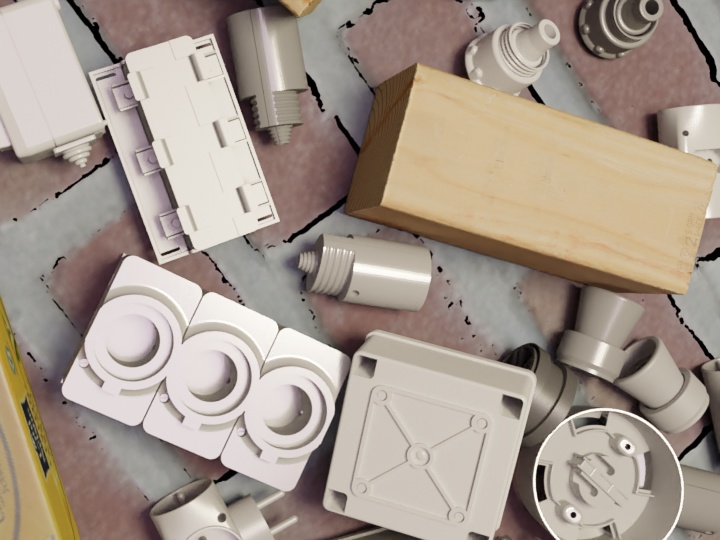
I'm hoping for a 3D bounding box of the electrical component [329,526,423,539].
[{"bbox_3d":[0.009,0.209,0.685,0.113,0.057,0.078,-12,95,-14],"label":"electrical component"}]

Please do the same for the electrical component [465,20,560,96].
[{"bbox_3d":[0.102,-0.139,0.694,0.048,0.062,0.048,13,66,-30],"label":"electrical component"}]

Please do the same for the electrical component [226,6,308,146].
[{"bbox_3d":[-0.055,-0.118,0.666,0.043,0.043,0.081,-10,94,-14],"label":"electrical component"}]

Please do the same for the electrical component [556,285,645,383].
[{"bbox_3d":[0.162,0.044,0.728,0.045,0.045,0.055,23,86,-14],"label":"electrical component"}]

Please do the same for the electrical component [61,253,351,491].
[{"bbox_3d":[-0.093,0.062,0.652,0.150,0.062,0.089,26,85,-14],"label":"electrical component"}]

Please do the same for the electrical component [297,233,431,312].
[{"bbox_3d":[0.000,0.000,0.684,0.081,0.043,0.043,9,89,-15],"label":"electrical component"}]

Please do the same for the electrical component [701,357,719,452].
[{"bbox_3d":[0.288,0.097,0.763,0.079,0.044,0.077,-15,96,-14],"label":"electrical component"}]

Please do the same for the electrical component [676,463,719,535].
[{"bbox_3d":[0.239,0.162,0.753,0.081,0.043,0.043,16,88,-15],"label":"electrical component"}]

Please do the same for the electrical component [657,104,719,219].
[{"bbox_3d":[0.247,-0.075,0.747,0.079,0.043,0.077,-6,93,-15],"label":"electrical component"}]

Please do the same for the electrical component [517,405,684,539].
[{"bbox_3d":[0.157,0.140,0.719,0.099,0.064,0.099,0,92,-15],"label":"electrical component"}]

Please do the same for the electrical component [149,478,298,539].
[{"bbox_3d":[-0.078,0.165,0.668,0.079,0.044,0.077,-27,98,-12],"label":"electrical component"}]

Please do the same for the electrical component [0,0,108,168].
[{"bbox_3d":[-0.188,-0.101,0.622,0.061,0.062,0.096,-23,97,-13],"label":"electrical component"}]

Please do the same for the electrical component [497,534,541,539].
[{"bbox_3d":[0.111,0.215,0.722,0.064,0.042,0.081,35,82,-10],"label":"electrical component"}]

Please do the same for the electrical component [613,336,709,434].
[{"bbox_3d":[0.206,0.080,0.741,0.055,0.045,0.045,45,81,-12],"label":"electrical component"}]

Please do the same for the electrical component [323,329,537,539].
[{"bbox_3d":[0.042,0.104,0.661,0.109,0.056,0.108,14,104,11],"label":"electrical component"}]

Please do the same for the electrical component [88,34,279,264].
[{"bbox_3d":[-0.103,-0.073,0.644,0.079,0.063,0.121,-21,97,-14],"label":"electrical component"}]

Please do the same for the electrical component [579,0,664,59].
[{"bbox_3d":[0.179,-0.168,0.717,0.048,0.062,0.048,0,92,-15],"label":"electrical component"}]
